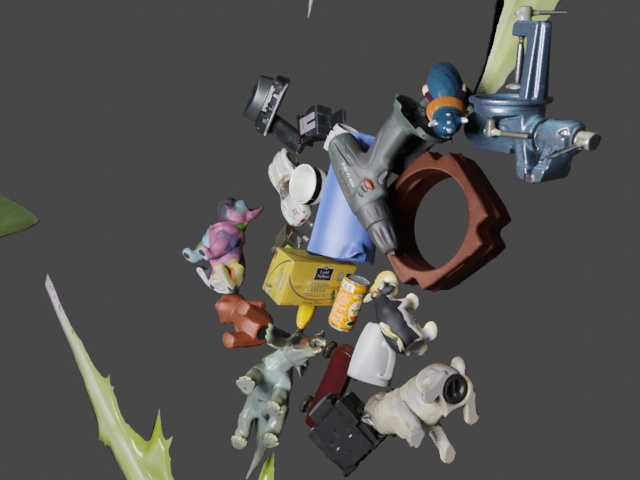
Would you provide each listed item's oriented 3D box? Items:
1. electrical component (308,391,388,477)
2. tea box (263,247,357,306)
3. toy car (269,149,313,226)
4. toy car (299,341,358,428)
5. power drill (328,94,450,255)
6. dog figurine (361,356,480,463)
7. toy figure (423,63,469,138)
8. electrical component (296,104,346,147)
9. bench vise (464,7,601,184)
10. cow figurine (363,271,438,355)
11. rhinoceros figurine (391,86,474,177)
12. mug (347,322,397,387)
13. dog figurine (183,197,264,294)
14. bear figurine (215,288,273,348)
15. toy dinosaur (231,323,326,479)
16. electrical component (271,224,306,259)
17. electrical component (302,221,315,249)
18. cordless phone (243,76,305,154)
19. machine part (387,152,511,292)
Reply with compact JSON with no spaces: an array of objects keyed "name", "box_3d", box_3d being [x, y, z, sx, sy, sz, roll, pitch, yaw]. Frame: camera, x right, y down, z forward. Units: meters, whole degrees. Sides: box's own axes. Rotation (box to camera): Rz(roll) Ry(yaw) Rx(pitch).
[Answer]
[{"name":"electrical component","box_3d":[0.045,0.357,1.017,0.134,0.058,0.115,43,112,18]},{"name":"tea box","box_3d":[-0.019,0.075,1.077,0.068,0.169,0.098,38,115,46]},{"name":"toy car","box_3d":[-0.070,-0.124,1.246,0.073,0.056,0.202,-45,55,36]},{"name":"toy car","box_3d":[0.026,0.299,1.086,0.089,0.053,0.202,29,109,25]},{"name":"power drill","box_3d":[0.118,-0.119,0.895,0.207,0.086,0.232,-52,59,40]},{"name":"dog figurine","box_3d":[0.160,0.265,0.917,0.172,0.121,0.191,-52,21,-13]},{"name":"toy figure","box_3d":[0.197,-0.211,0.833,0.064,0.057,0.154,-19,49,31]},{"name":"electrical component","box_3d":[0.001,-0.257,1.191,0.119,0.047,0.074,-11,77,49]},{"name":"bench vise","box_3d":[0.302,-0.208,0.774,0.224,0.129,0.240,-138,43,-63]},{"name":"cow figurine","box_3d":[0.128,0.127,0.959,0.068,0.098,0.167,-59,47,34]},{"name":"rhinoceros figurine","box_3d":[0.184,-0.196,0.938,0.190,0.073,0.112,-49,37,17]},{"name":"mug","box_3d":[0.105,0.206,0.980,0.109,0.081,0.107,164,121,-73]},{"name":"dog figurine","box_3d":[-0.214,0.003,1.333,0.108,0.219,0.191,-14,117,50]},{"name":"bear figurine","box_3d":[-0.206,0.178,1.311,0.196,0.132,0.120,29,94,41]},{"name":"toy dinosaur","box_3d":[-0.106,0.334,1.177,0.131,0.192,0.404,26,125,8]},{"name":"electrical component","box_3d":[-0.076,0.011,1.249,0.102,0.045,0.078,-54,20,26]},{"name":"electrical component","box_3d":[-0.002,-0.004,1.180,0.094,0.021,0.063,33,109,46]},{"name":"cordless phone","box_3d":[-0.085,-0.300,1.285,0.184,0.088,0.146,42,115,31]},{"name":"machine part","box_3d":[0.201,-0.030,0.906,0.201,0.087,0.201,-46,55,35]}]
